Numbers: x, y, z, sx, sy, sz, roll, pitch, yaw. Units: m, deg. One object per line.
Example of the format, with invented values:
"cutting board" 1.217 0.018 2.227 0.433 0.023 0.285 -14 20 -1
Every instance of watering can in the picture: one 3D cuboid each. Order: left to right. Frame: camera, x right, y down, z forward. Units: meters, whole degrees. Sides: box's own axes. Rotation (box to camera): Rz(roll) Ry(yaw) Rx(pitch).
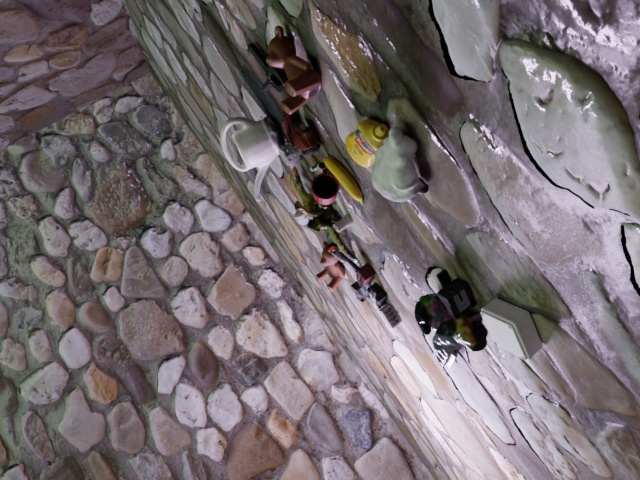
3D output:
"watering can" -0.231 -0.322 1.950 0.106 0.224 0.341 -111 -5 -59

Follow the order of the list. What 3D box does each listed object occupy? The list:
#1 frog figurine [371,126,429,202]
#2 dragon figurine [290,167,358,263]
"frog figurine" 0.167 -0.164 1.140 0.156 0.122 0.140 57 -169 -57
"dragon figurine" 0.006 -0.099 1.958 0.406 0.122 0.245 55 -175 -14
